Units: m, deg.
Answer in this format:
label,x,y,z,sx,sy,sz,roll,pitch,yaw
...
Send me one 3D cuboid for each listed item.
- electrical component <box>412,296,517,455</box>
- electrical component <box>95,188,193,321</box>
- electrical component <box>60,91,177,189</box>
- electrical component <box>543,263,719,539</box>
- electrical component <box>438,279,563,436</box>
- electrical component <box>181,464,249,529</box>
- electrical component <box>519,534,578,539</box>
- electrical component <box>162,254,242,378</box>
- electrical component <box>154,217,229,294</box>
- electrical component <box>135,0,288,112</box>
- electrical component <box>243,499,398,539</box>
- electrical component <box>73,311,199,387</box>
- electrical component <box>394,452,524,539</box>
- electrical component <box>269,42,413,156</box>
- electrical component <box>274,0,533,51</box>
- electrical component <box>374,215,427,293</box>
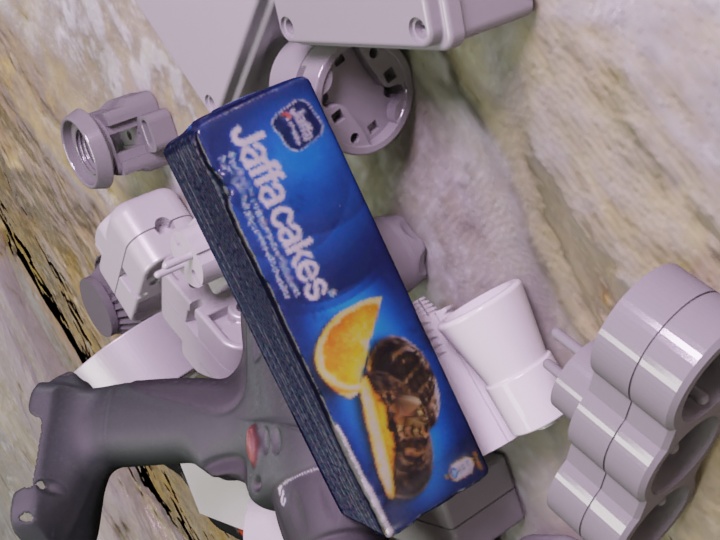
label,x,y,z,sx,sy,sz,roll,pitch,yaw
electrical component,0.048,0.050,0.532,0.081,0.043,0.043,61,149,6
electrical component,-0.154,-0.014,0.782,0.059,0.054,0.095,55,148,15
electrical component,-0.171,-0.090,0.749,0.078,0.057,0.058,7,118,55
electrical component,0.104,0.052,0.439,0.074,0.052,0.138,41,142,34
electrical component,0.071,0.043,0.495,0.065,0.044,0.044,59,150,-1
electrical component,-0.065,0.126,0.737,0.150,0.062,0.089,-1,112,54
electrical component,0.100,0.183,0.535,0.054,0.059,0.095,-24,92,60
electrical component,-0.090,0.033,0.720,0.095,0.054,0.059,45,145,29
electrical component,-0.091,-0.013,0.664,0.047,0.077,0.066,62,150,4
electrical component,-0.066,-0.152,0.542,0.108,0.056,0.108,56,149,14
electrical component,-0.008,0.157,0.640,0.060,0.108,0.108,-4,109,51
electrical component,-0.160,0.081,0.816,0.060,0.108,0.108,54,149,4
electrical component,0.041,0.106,0.581,0.066,0.047,0.076,-2,111,57
electrical component,-0.011,-0.086,0.511,0.047,0.055,0.055,26,133,52
electrical component,0.008,-0.148,0.432,0.109,0.056,0.108,17,126,51
electrical component,0.000,0.000,0.549,0.043,0.062,0.043,37,140,38
